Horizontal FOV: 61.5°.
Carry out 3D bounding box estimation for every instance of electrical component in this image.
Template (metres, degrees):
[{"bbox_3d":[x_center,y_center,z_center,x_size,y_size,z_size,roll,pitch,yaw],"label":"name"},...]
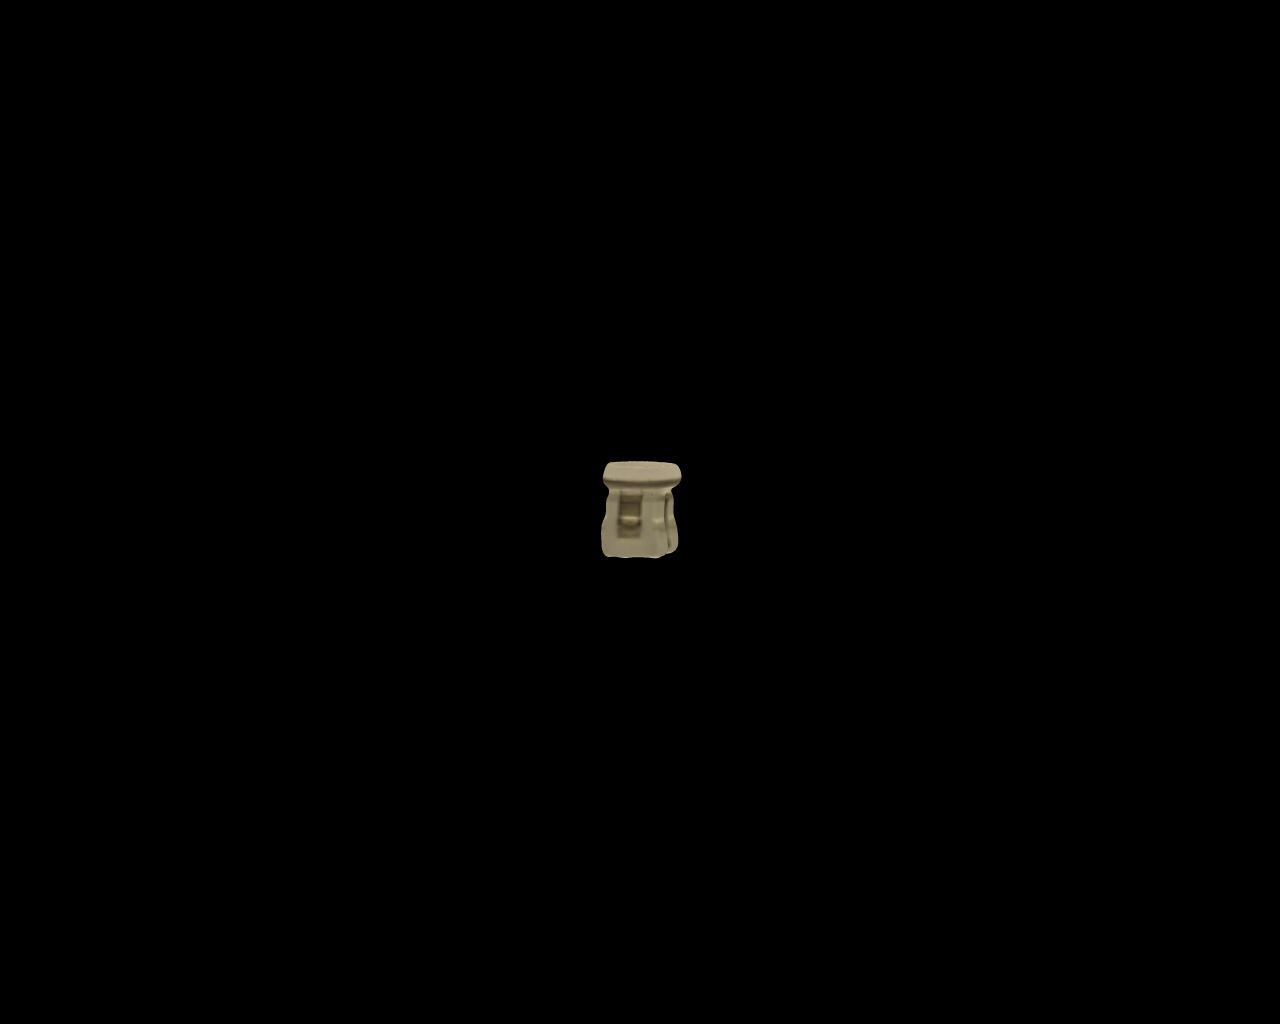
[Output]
[{"bbox_3d":[0.001,-0.003,0.650,0.048,0.055,0.066,1,5,15],"label":"electrical component"}]
